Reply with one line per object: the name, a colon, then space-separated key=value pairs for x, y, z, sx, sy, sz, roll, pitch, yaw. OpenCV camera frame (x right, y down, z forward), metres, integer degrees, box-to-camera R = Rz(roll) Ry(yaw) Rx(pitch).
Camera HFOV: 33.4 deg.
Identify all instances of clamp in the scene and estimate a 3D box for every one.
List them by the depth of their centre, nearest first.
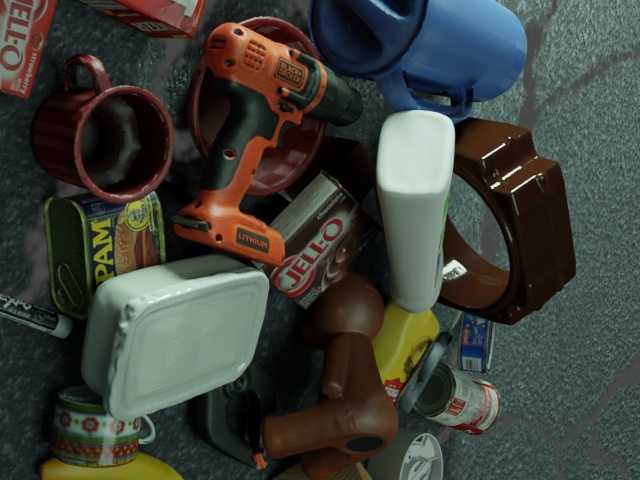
clamp: x=-0.091 y=-0.024 z=0.989 sx=0.171 sy=0.039 sz=0.120 roll=-26 pitch=120 yaw=-45
clamp: x=-0.084 y=0.126 z=1.034 sx=0.164 sy=0.036 sz=0.210 roll=-38 pitch=120 yaw=-31

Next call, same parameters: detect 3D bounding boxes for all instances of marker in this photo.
marker: x=-0.253 y=0.054 z=0.864 sx=0.121 sy=0.020 sz=0.020 roll=29 pitch=80 yaw=-44

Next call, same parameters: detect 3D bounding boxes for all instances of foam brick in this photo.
foam brick: x=0.013 y=-0.058 z=1.071 sx=0.078 sy=0.051 sz=0.053 roll=-53 pitch=132 yaw=-21

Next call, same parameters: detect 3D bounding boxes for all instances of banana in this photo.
banana: x=-0.169 y=0.228 z=0.976 sx=0.197 sy=0.037 sz=0.069 roll=47 pitch=67 yaw=-40

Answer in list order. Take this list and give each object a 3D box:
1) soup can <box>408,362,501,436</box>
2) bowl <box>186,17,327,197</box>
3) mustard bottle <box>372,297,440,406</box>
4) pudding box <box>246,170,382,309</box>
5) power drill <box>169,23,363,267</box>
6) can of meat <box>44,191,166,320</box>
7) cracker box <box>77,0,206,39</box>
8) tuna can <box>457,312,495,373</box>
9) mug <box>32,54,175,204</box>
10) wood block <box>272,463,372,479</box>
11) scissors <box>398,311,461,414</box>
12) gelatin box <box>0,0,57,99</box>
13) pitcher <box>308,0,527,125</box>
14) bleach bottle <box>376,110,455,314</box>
soup can: x=0.159 y=0.188 z=1.262 sx=0.102 sy=0.069 sz=0.068 roll=27 pitch=81 yaw=-44
bowl: x=-0.067 y=-0.123 z=0.975 sx=0.161 sy=0.055 sz=0.162 roll=-13 pitch=109 yaw=-42
mustard bottle: x=0.060 y=0.156 z=1.163 sx=0.191 sy=0.058 sz=0.096 roll=-58 pitch=154 yaw=-15
pudding box: x=-0.007 y=0.001 z=1.011 sx=0.113 sy=0.039 sz=0.090 roll=-48 pitch=141 yaw=0
power drill: x=-0.044 y=-0.075 z=0.930 sx=0.184 sy=0.057 sz=0.187 roll=19 pitch=85 yaw=-46
can of meat: x=-0.179 y=0.007 z=0.899 sx=0.083 sy=0.058 sz=0.102 roll=-17 pitch=112 yaw=-44
cracker box: x=-0.169 y=-0.271 z=0.828 sx=0.213 sy=0.072 sz=0.164 roll=20 pitch=86 yaw=-46
tuna can: x=0.181 y=0.111 z=1.232 sx=0.086 sy=0.034 sz=0.086 roll=5 pitch=90 yaw=-75
mug: x=-0.180 y=-0.091 z=0.855 sx=0.093 sy=0.082 sz=0.117 roll=-30 pitch=120 yaw=-35
wood block: x=0.041 y=0.320 z=1.140 sx=0.090 sy=0.091 sz=0.206 roll=-30 pitch=128 yaw=1
scissors: x=0.142 y=0.110 z=1.206 sx=0.201 sy=0.016 sz=0.096 roll=-54 pitch=171 yaw=-34
gelatin box: x=-0.246 y=-0.161 z=0.810 sx=0.073 sy=0.030 sz=0.089 roll=19 pitch=87 yaw=-45
pitcher: x=0.111 y=-0.197 z=1.061 sx=0.242 sy=0.145 sz=0.149 roll=6 pitch=110 yaw=-53
bleach bottle: x=0.094 y=-0.009 z=1.040 sx=0.251 sy=0.068 sz=0.102 roll=81 pitch=16 yaw=-57
